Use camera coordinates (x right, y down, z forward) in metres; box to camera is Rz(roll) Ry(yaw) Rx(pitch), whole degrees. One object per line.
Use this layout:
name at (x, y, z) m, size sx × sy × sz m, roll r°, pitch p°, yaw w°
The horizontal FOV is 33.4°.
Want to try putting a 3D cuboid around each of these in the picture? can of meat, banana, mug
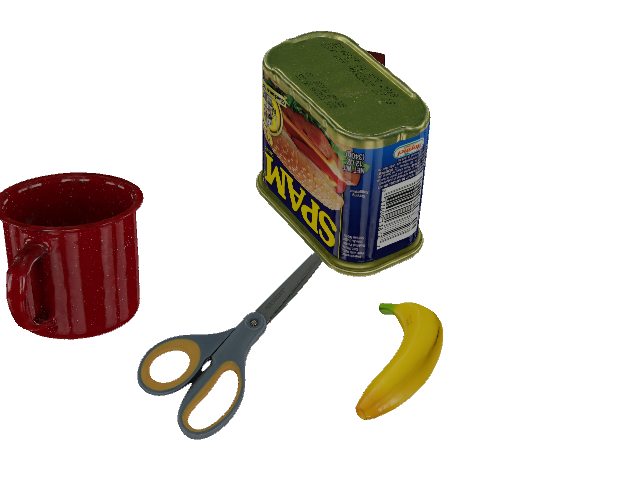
can of meat at (0.010, -0.046, 0.544) m, size 0.057 × 0.084 × 0.102 m, roll -22°, pitch 47°, yaw -25°
banana at (0.080, 0.106, 0.998) m, size 0.070 × 0.037 × 0.197 m, roll -22°, pitch 18°, yaw 19°
mug at (-0.162, 0.015, 0.675) m, size 0.093 × 0.081 × 0.117 m, roll 7°, pitch 25°, yaw 12°

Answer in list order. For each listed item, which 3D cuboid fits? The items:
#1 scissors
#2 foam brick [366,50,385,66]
scissors at (-0.075, 0.069, 0.872) m, size 0.096 × 0.201 × 0.016 m, roll 21°, pitch -32°, yaw 10°
foam brick at (0.010, -0.133, 0.904) m, size 0.078 × 0.051 × 0.053 m, roll -9°, pitch 18°, yaw -26°
